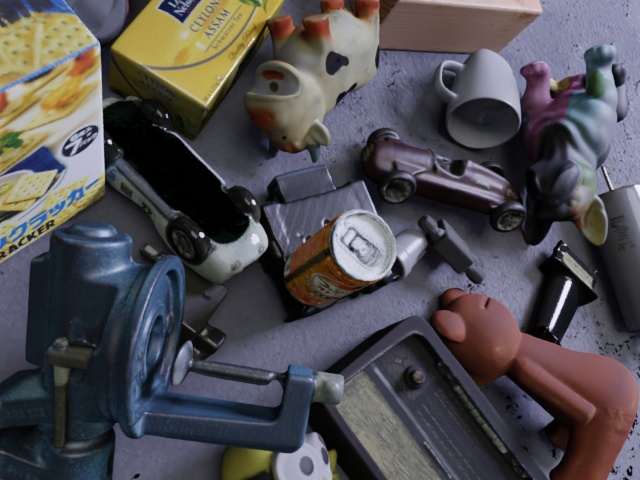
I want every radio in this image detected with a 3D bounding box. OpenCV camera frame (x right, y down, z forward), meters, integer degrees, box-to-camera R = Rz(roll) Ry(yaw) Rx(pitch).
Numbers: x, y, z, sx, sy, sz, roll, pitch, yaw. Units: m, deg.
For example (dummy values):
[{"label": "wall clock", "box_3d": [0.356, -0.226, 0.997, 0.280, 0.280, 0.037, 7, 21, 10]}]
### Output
[{"label": "radio", "box_3d": [0.099, 0.190, 0.476, 0.131, 0.073, 0.229, -36, 88, -28]}]

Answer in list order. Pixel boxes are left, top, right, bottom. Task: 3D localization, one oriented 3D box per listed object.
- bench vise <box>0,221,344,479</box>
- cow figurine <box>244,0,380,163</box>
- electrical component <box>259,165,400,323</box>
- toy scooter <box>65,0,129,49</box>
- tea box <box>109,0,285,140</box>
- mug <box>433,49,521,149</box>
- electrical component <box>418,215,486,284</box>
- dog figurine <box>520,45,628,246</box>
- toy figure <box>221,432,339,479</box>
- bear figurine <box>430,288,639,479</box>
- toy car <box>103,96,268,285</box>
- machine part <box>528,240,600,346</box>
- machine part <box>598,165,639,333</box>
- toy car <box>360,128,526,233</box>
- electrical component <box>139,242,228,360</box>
[{"label": "bench vise", "box_3d": [-0.107, 0.107, 0.361, 0.241, 0.129, 0.223, 8, 88, -1]}, {"label": "cow figurine", "box_3d": [-0.006, -0.161, 0.540, 0.195, 0.086, 0.127, -44, 134, -43]}, {"label": "electrical component", "box_3d": [-0.001, -0.002, 0.511, 0.115, 0.058, 0.134, -19, 81, -29]}, {"label": "toy scooter", "box_3d": [-0.208, -0.249, 0.487, 0.075, 0.135, 0.184, 34, 77, -48]}, {"label": "tea box", "box_3d": [-0.116, -0.195, 0.523, 0.098, 0.068, 0.169, 30, 64, -10]}, {"label": "mug", "box_3d": [0.183, -0.177, 0.640, 0.109, 0.080, 0.107, 21, 55, -10]}, {"label": "electrical component", "box_3d": [0.138, 0.004, 0.568, 0.094, 0.021, 0.063, 43, 20, -11]}, {"label": "dog figurine", "box_3d": [0.298, -0.100, 0.639, 0.191, 0.109, 0.219, 6, 86, -53]}, {"label": "toy figure", "box_3d": [-0.027, 0.231, 0.406, 0.089, 0.082, 0.180, -8, 81, 6]}, {"label": "bear figurine", "box_3d": [0.191, 0.136, 0.523, 0.196, 0.120, 0.131, 21, 107, 12]}, {"label": "toy car", "box_3d": [-0.129, -0.049, 0.466, 0.202, 0.056, 0.073, 44, 55, 9]}, {"label": "machine part", "box_3d": [0.276, 0.070, 0.613, 0.084, 0.039, 0.139, 41, 60, -15]}, {"label": "machine part", "box_3d": [0.386, 0.022, 0.650, 0.079, 0.079, 0.243, -6, 76, -24]}, {"label": "toy car", "box_3d": [0.139, -0.067, 0.578, 0.202, 0.053, 0.089, 13, 39, -16]}, {"label": "electrical component", "box_3d": [-0.124, 0.057, 0.450, 0.102, 0.045, 0.078, 35, 34, -11]}]
